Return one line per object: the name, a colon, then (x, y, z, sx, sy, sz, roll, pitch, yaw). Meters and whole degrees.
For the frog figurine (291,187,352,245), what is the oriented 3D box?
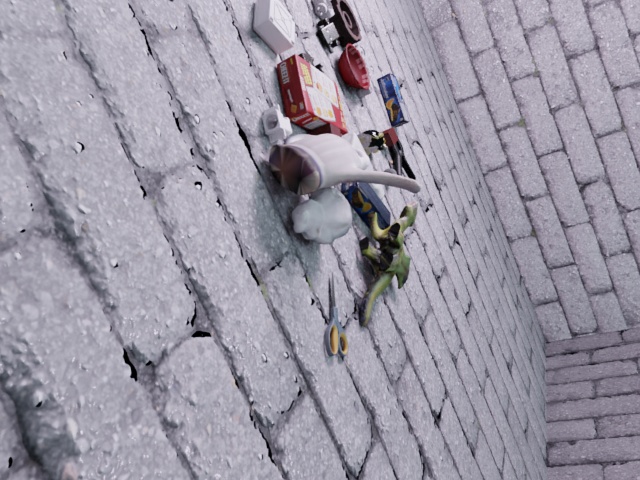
frog figurine: (0.004, -0.059, 1.180, 0.159, 0.123, 0.138, 14, 81, -71)

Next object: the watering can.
watering can: (0.035, -0.162, 1.149, 0.227, 0.351, 0.102, -25, 134, -40)

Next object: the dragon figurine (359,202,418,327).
dragon figurine: (0.207, 0.067, 1.454, 0.239, 0.122, 0.416, 37, 63, -49)
